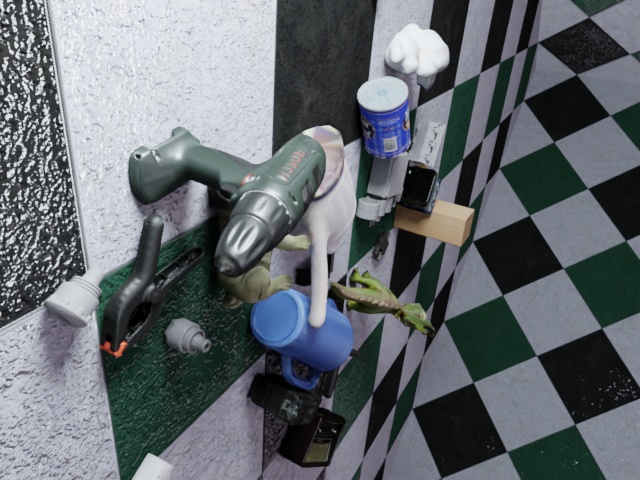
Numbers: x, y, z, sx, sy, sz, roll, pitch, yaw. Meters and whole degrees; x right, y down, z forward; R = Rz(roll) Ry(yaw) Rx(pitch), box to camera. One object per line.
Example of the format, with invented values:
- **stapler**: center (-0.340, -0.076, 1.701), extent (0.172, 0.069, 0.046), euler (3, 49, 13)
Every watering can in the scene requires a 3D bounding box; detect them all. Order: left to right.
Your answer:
- **watering can**: center (0.003, -0.045, 0.888), extent (0.219, 0.104, 0.356), euler (69, 24, -53)

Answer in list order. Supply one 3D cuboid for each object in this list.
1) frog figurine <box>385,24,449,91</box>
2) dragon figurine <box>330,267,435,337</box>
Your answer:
- **frog figurine**: center (0.208, -0.414, 1.125), extent (0.158, 0.122, 0.139), euler (20, 55, -57)
- **dragon figurine**: center (0.185, 0.174, 1.320), extent (0.122, 0.244, 0.409), euler (-68, 158, 3)
